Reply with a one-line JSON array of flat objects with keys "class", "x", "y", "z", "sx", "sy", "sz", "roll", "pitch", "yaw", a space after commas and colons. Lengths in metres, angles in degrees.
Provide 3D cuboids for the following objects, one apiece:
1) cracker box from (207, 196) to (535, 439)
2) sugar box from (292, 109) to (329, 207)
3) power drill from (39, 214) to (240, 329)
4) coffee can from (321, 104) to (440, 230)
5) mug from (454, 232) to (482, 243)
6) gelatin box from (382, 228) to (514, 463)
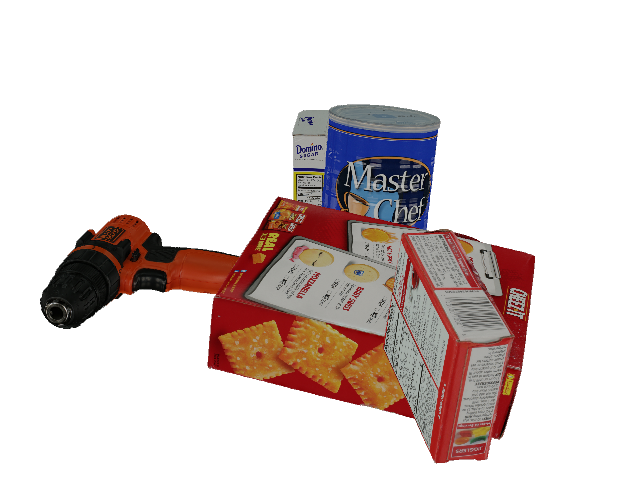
[{"class": "cracker box", "x": 0.043, "y": 0.052, "z": 0.793, "sx": 0.214, "sy": 0.072, "sz": 0.164, "roll": 13, "pitch": 30, "yaw": 8}, {"class": "sugar box", "x": -0.009, "y": -0.057, "z": 1.258, "sx": 0.048, "sy": 0.176, "sz": 0.093, "roll": -1, "pitch": 24, "yaw": 5}, {"class": "power drill", "x": -0.121, "y": 0.036, "z": 0.890, "sx": 0.187, "sy": 0.057, "sz": 0.184, "roll": 12, "pitch": 23, "yaw": 5}, {"class": "coffee can", "x": 0.053, "y": -0.049, "z": 0.993, "sx": 0.103, "sy": 0.140, "sz": 0.103, "roll": 5, "pitch": 16, "yaw": -2}, {"class": "mug", "x": 0.145, "y": 0.047, "z": 1.162, "sx": 0.117, "sy": 0.081, "sz": 0.093, "roll": 9, "pitch": 25, "yaw": 12}, {"class": "gelatin box", "x": 0.059, "y": 0.048, "z": 0.506, "sx": 0.030, "sy": 0.073, "sz": 0.089, "roll": -3, "pitch": 34, "yaw": -13}]
